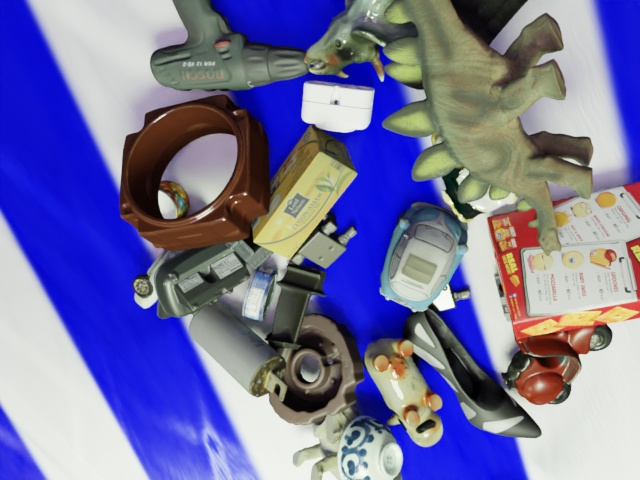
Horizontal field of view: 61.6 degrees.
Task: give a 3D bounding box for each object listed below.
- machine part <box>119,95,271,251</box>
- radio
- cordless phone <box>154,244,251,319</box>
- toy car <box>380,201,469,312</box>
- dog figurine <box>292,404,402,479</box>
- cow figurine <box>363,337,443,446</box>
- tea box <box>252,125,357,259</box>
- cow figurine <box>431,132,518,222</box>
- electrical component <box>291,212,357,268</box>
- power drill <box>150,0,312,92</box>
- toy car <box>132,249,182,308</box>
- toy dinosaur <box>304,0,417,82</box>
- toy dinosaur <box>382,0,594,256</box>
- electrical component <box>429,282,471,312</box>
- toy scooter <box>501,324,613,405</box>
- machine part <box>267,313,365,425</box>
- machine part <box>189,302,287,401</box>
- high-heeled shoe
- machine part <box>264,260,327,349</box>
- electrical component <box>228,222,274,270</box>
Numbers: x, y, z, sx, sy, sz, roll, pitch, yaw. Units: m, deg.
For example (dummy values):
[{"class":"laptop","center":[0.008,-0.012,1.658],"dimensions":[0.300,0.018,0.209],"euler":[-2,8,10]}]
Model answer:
[{"class":"machine part","center":[-0.177,-0.094,0.761],"dimensions":[0.201,0.087,0.201],"euler":[-9,68,15]},{"class":"radio","center":[0.240,-0.329,0.614],"dimensions":[0.073,0.131,0.229],"euler":[38,113,-2]},{"class":"cordless phone","center":[-0.199,0.077,0.880],"dimensions":[0.089,0.146,0.184],"euler":[54,149,7]},{"class":"toy car","center":[0.144,0.028,0.774],"dimensions":[0.109,0.103,0.161],"euler":[26,99,9]},{"class":"dog figurine","center":[0.070,0.353,0.944],"dimensions":[0.190,0.121,0.172],"euler":[19,92,-25]},{"class":"cow figurine","center":[0.133,0.244,0.857],"dimensions":[0.085,0.127,0.194],"euler":[-32,98,-13]},{"class":"tea box","center":[-0.028,-0.069,0.780],"dimensions":[0.068,0.098,0.169],"euler":[28,117,-26]},{"class":"cow figurine","center":[0.197,-0.109,0.744],"dimensions":[0.098,0.068,0.167],"euler":[-28,102,26]},{"class":"electrical component","center":[-0.002,-0.001,0.839],"dimensions":[0.078,0.045,0.102],"euler":[24,120,-29]},{"class":"power drill","center":[-0.137,-0.308,0.737],"dimensions":[0.232,0.086,0.207],"euler":[-7,116,17]},{"class":"toy car","center":[-0.241,0.031,0.884],"dimensions":[0.056,0.073,0.201],"euler":[41,113,-1]},{"class":"toy dinosaur","center":[0.099,-0.380,0.634],"dimensions":[0.192,0.131,0.404],"euler":[17,105,-35]},{"class":"toy dinosaur","center":[0.171,-0.157,0.598],"dimensions":[0.199,0.105,0.470],"euler":[-14,122,33]},{"class":"electrical component","center":[0.185,0.079,0.839],"dimensions":[0.094,0.021,0.063],"euler":[-15,106,17]},{"class":"toy scooter","center":[0.327,0.174,0.794],"dimensions":[0.135,0.075,0.183],"euler":[10,126,-15]},{"class":"machine part","center":[-0.014,0.208,0.875],"dimensions":[0.180,0.056,0.179],"euler":[-5,80,27]},{"class":"machine part","center":[-0.136,0.174,0.872],"dimensions":[0.244,0.079,0.079],"euler":[32,119,36]},{"class":"high-heeled shoe","center":[0.238,0.199,0.826],"dimensions":[0.249,0.086,0.145],"euler":[24,132,20]},{"class":"machine part","center":[-0.040,0.106,0.856],"dimensions":[0.084,0.039,0.138],"euler":[17,85,24]},{"class":"electrical component","center":[-0.105,0.004,0.820],"dimensions":[0.048,0.119,0.075],"euler":[-41,101,22]}]
